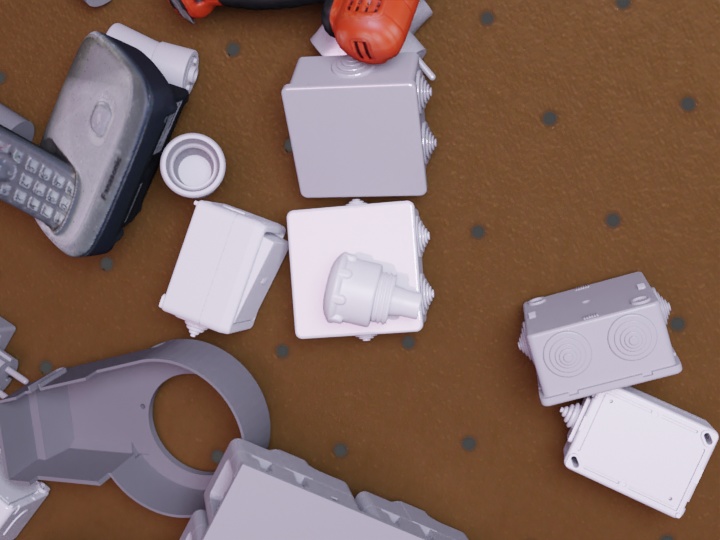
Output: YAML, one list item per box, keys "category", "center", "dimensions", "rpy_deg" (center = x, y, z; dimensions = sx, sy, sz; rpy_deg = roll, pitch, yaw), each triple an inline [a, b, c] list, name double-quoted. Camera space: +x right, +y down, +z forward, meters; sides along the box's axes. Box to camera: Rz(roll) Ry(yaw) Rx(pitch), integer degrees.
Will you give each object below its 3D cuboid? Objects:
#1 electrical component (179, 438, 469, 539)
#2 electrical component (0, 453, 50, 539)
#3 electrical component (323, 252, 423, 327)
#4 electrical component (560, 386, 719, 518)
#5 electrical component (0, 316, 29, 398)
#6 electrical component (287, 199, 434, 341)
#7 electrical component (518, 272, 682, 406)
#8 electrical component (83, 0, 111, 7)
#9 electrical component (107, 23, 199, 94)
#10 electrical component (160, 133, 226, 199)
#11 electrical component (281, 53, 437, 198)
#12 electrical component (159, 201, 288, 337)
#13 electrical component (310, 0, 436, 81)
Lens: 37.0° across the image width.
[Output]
- category: "electrical component"
  center: [-0.023, 0.198, 0.719]
  dimensions: [0.186, 0.060, 0.105]
  rpy_deg: [26, 96, -16]
- category: "electrical component"
  center: [-0.294, 0.163, 0.799]
  dimensions: [0.096, 0.062, 0.061]
  rpy_deg: [39, 97, 8]
- category: "electrical component"
  center: [0.009, 0.017, 0.700]
  dimensions: [0.062, 0.048, 0.048]
  rpy_deg: [13, 93, 3]
- category: "electrical component"
  center: [0.178, 0.111, 0.712]
  dimensions: [0.096, 0.061, 0.061]
  rpy_deg: [24, 95, 9]
- category: "electrical component"
  center: [-0.283, 0.072, 0.803]
  dimensions: [0.077, 0.047, 0.065]
  rpy_deg: [32, 96, 8]
- category: "electrical component"
  center: [0.000, 0.000, 0.750]
  dimensions: [0.100, 0.048, 0.099]
  rpy_deg: [-4, 90, 10]
- category: "electrical component"
  center: [0.153, 0.042, 0.698]
  dimensions: [0.100, 0.099, 0.048]
  rpy_deg: [-16, 101, 10]
- category: "electrical component"
  center: [-0.154, -0.245, 0.772]
  dimensions: [0.074, 0.052, 0.138]
  rpy_deg: [40, 98, 7]
- category: "electrical component"
  center: [-0.150, -0.149, 0.780]
  dimensions: [0.065, 0.044, 0.044]
  rpy_deg: [15, 94, 4]
- category: "electrical component"
  center: [-0.117, -0.070, 0.761]
  dimensions: [0.044, 0.065, 0.044]
  rpy_deg: [0, 88, -7]
- category: "electrical component"
  center: [0.000, -0.099, 0.729]
  dimensions: [0.100, 0.048, 0.099]
  rpy_deg: [0, 130, 11]
- category: "electrical component"
  center: [-0.094, 0.005, 0.760]
  dimensions: [0.061, 0.062, 0.096]
  rpy_deg: [20, 94, 9]
- category: "electrical component"
  center: [0.019, -0.155, 0.747]
  dimensions: [0.077, 0.043, 0.079]
  rpy_deg: [-40, 84, 8]
